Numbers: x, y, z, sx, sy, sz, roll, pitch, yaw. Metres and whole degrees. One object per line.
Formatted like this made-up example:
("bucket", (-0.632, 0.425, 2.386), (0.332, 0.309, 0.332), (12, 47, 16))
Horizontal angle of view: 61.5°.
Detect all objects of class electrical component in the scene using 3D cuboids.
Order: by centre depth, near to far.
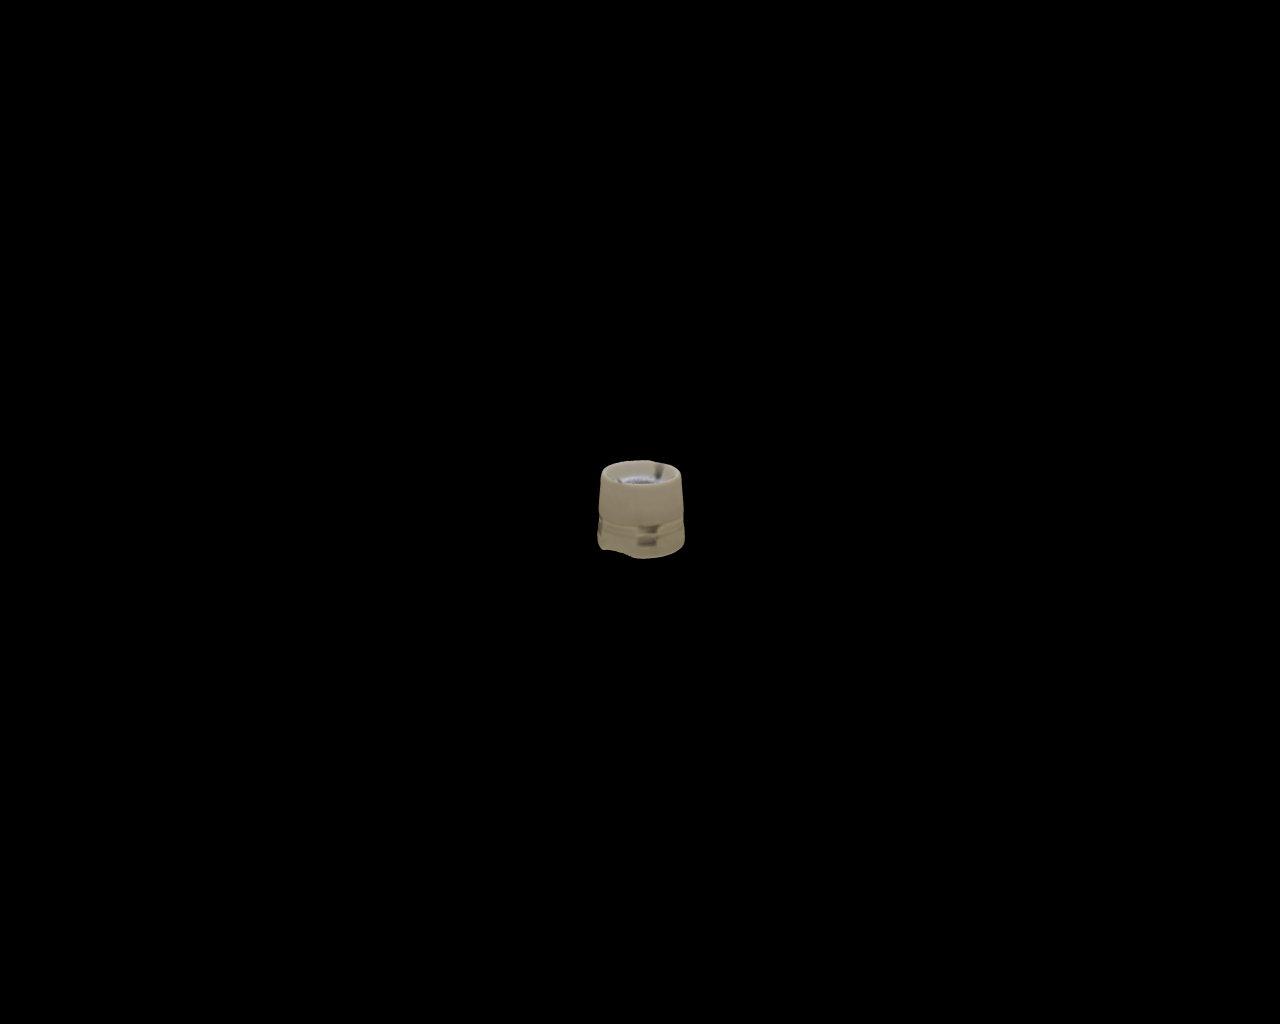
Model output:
("electrical component", (0.001, -0.003, 0.650), (0.055, 0.047, 0.055), (0, 21, 0))
